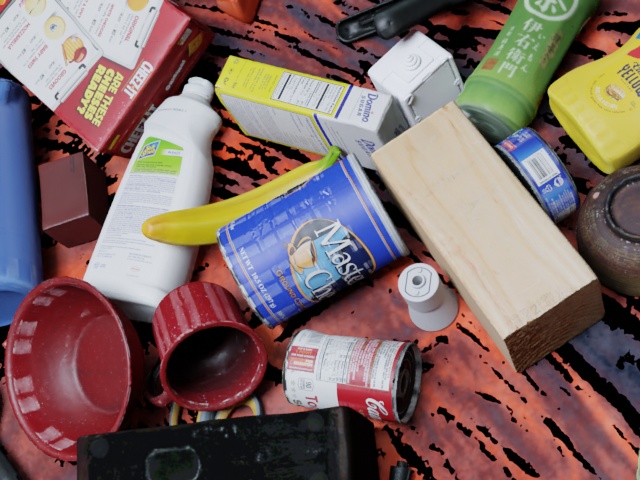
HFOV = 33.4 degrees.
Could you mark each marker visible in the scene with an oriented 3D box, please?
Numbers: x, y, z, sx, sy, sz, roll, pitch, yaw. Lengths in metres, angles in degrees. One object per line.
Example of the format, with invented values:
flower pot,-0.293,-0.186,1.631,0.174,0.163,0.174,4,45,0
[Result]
marker,0.056,0.238,0.858,0.020,0.020,0.121,4,68,21

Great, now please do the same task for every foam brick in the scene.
foam brick,-0.247,-0.040,1.078,0.053,0.051,0.078,-16,62,11

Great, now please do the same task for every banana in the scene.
banana,-0.071,-0.033,0.989,0.197,0.069,0.037,-25,52,-15

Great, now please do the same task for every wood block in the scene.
wood block,0.140,-0.004,0.900,0.090,0.090,0.206,-34,59,1

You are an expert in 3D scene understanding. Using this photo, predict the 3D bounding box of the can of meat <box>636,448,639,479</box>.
can of meat,0.276,0.182,0.784,0.084,0.057,0.102,6,69,19

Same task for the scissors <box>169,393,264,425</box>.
scissors,-0.094,0.214,0.925,0.096,0.016,0.202,-10,63,15

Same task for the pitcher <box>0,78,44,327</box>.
pitcher,-0.351,-0.034,1.079,0.145,0.149,0.243,-13,65,-3

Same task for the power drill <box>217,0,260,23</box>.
power drill,-0.154,-0.281,1.152,0.188,0.057,0.184,10,78,22

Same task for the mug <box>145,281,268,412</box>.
mug,-0.109,0.097,0.936,0.117,0.093,0.081,-45,33,9

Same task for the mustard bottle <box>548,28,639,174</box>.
mustard bottle,0.302,-0.145,0.926,0.191,0.058,0.096,-33,61,2

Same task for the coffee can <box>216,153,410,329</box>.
coffee can,-0.006,0.001,0.942,0.140,0.102,0.103,-29,60,5

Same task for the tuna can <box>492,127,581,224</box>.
tuna can,0.184,-0.053,0.909,0.034,0.086,0.086,-33,60,0

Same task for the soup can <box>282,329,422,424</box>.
soup can,0.027,0.113,0.898,0.102,0.068,0.068,6,68,22

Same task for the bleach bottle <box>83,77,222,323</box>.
bleach bottle,-0.146,-0.046,1.039,0.103,0.068,0.250,7,67,22

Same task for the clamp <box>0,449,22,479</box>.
clamp,-0.331,0.185,1.009,0.120,0.039,0.171,-13,62,13

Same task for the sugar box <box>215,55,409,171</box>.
sugar box,-0.005,-0.117,1.003,0.176,0.093,0.048,15,72,24

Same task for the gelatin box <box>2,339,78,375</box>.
gelatin box,-0.251,0.095,1.028,0.089,0.030,0.073,-46,61,-4

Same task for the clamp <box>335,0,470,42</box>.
clamp,0.116,-0.237,1.023,0.209,0.036,0.165,-27,15,-13

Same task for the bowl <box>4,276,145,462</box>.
bowl,-0.208,0.113,0.950,0.162,0.055,0.162,-1,89,35

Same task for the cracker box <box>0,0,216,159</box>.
cracker box,-0.237,-0.212,1.105,0.214,0.072,0.164,40,101,19
